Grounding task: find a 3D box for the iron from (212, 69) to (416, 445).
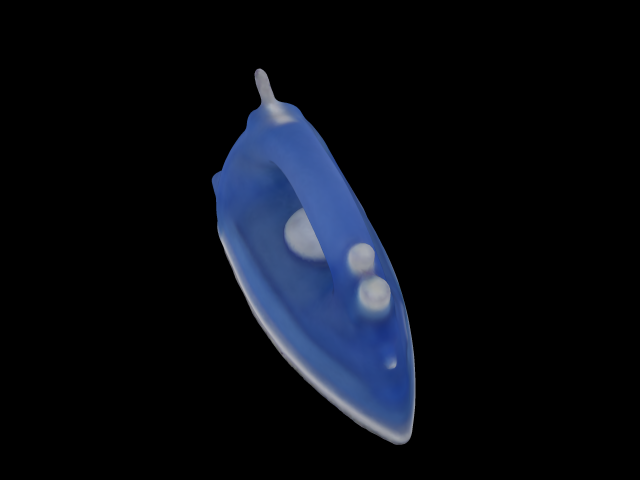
[{"bbox_3d":[0.004,0.001,0.400,0.119,0.141,0.257,-21,54,-15],"label":"iron"}]
